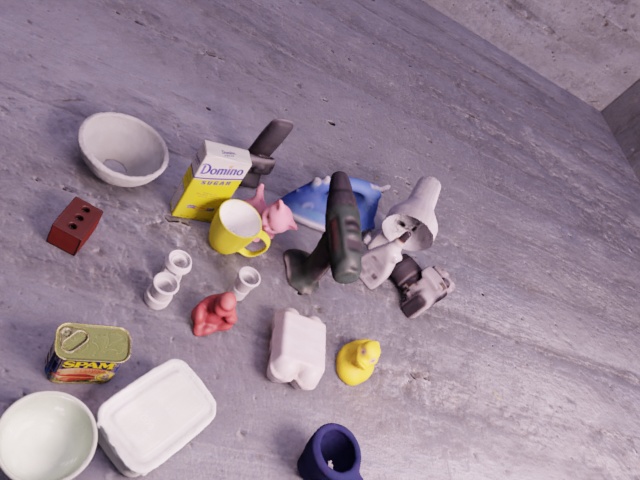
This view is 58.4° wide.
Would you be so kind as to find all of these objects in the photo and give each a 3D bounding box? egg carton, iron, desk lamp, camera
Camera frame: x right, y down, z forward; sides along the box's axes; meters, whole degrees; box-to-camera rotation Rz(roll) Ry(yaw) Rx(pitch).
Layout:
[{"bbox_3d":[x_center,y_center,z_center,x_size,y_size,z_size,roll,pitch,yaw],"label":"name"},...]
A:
[{"bbox_3d":[-0.043,0.198,1.044,0.107,0.069,0.150,22,44,-23],"label":"egg carton"},{"bbox_3d":[0.035,-0.099,1.310,0.259,0.141,0.118,7,51,-35],"label":"iron"},{"bbox_3d":[0.196,-0.045,1.337,0.118,0.213,0.203,35,41,-9],"label":"desk lamp"},{"bbox_3d":[0.234,0.090,1.337,0.143,0.100,0.136,-25,73,-48],"label":"camera"}]

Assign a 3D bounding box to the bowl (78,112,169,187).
[{"bbox_3d":[-0.377,-0.158,1.081,0.168,0.074,0.167,22,44,-23],"label":"bowl"}]

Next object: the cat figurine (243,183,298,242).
[{"bbox_3d":[-0.104,-0.056,1.179,0.067,0.117,0.127,-10,63,-44],"label":"cat figurine"}]

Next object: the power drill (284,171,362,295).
[{"bbox_3d":[0.011,0.004,1.149,0.076,0.208,0.229,11,49,-32],"label":"power drill"}]

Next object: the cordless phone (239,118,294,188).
[{"bbox_3d":[-0.150,-0.204,1.219,0.148,0.184,0.094,0,55,-39],"label":"cordless phone"}]

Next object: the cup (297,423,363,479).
[{"bbox_3d":[0.015,0.365,0.925,0.117,0.094,0.092,50,41,9],"label":"cup"}]

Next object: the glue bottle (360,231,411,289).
[{"bbox_3d":[0.145,0.035,1.258,0.037,0.173,0.078,-23,71,-47],"label":"glue bottle"}]

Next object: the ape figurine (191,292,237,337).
[{"bbox_3d":[-0.175,0.121,0.987,0.078,0.092,0.076,29,42,-16],"label":"ape figurine"}]

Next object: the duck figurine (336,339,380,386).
[{"bbox_3d":[0.086,0.224,1.112,0.077,0.086,0.105,42,40,0],"label":"duck figurine"}]
